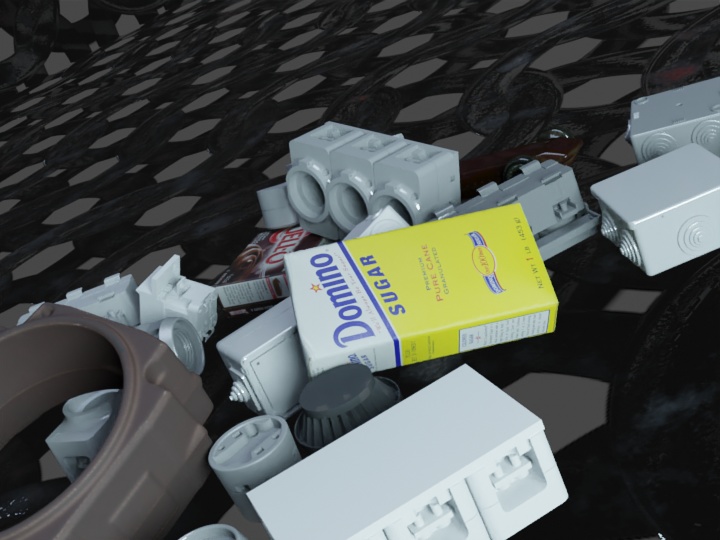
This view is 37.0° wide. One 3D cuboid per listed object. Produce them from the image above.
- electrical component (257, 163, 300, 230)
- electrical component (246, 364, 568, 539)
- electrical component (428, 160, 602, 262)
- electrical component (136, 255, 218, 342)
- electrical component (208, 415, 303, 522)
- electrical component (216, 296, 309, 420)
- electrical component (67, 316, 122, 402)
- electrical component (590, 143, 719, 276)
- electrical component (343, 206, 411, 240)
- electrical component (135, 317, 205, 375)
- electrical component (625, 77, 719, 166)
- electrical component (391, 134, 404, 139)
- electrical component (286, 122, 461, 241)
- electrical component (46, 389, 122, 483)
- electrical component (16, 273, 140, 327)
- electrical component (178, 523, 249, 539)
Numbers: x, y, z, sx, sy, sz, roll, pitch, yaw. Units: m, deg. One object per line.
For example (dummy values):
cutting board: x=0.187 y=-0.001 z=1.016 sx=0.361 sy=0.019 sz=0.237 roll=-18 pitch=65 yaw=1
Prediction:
electrical component: x=-0.052 y=-0.092 z=1.079 sx=0.052 sy=0.073 sz=0.138 roll=-9 pitch=10 yaw=35
electrical component: x=0.027 y=0.128 z=0.596 sx=0.150 sy=0.061 sz=0.089 roll=-29 pitch=24 yaw=-12
electrical component: x=0.119 y=-0.035 z=0.857 sx=0.121 sy=0.063 sz=0.079 roll=-27 pitch=23 yaw=-9
electrical component: x=-0.162 y=0.033 z=0.963 sx=0.064 sy=0.081 sz=0.042 roll=16 pitch=37 yaw=14
electrical component: x=-0.063 y=0.129 z=0.696 sx=0.055 sy=0.047 sz=0.055 roll=-20 pitch=24 yaw=9
electrical component: x=-0.061 y=0.068 z=0.807 sx=0.096 sy=0.061 sz=0.061 roll=-33 pitch=25 yaw=-20
electrical component: x=-0.226 y=0.085 z=0.939 sx=0.056 sy=0.050 sz=0.089 roll=-21 pitch=23 yaw=7
electrical component: x=0.230 y=-0.045 z=0.792 sx=0.100 sy=0.048 sz=0.099 roll=-23 pitch=23 yaw=2
electrical component: x=0.000 y=0.000 z=0.853 sx=0.099 sy=0.048 sz=0.100 roll=-48 pitch=7 yaw=-19
electrical component: x=-0.168 y=0.072 z=0.904 sx=0.057 sy=0.058 sz=0.078 roll=-20 pitch=23 yaw=17
electrical component: x=0.275 y=-0.119 z=0.909 sx=0.100 sy=0.048 sz=0.099 roll=-13 pitch=26 yaw=22
electrical component: x=0.025 y=-0.096 z=1.092 sx=0.056 sy=0.050 sz=0.089 roll=-14 pitch=25 yaw=22
electrical component: x=0.010 y=-0.067 z=0.943 sx=0.150 sy=0.089 sz=0.062 roll=19 pitch=37 yaw=38
electrical component: x=-0.191 y=0.118 z=0.829 sx=0.050 sy=0.055 sz=0.089 roll=-8 pitch=28 yaw=32
electrical component: x=-0.261 y=0.055 z=1.020 sx=0.121 sy=0.063 sz=0.078 roll=-20 pitch=23 yaw=7
electrical component: x=-0.078 y=0.178 z=0.592 sx=0.078 sy=0.057 sz=0.058 roll=-10 pitch=27 yaw=30
